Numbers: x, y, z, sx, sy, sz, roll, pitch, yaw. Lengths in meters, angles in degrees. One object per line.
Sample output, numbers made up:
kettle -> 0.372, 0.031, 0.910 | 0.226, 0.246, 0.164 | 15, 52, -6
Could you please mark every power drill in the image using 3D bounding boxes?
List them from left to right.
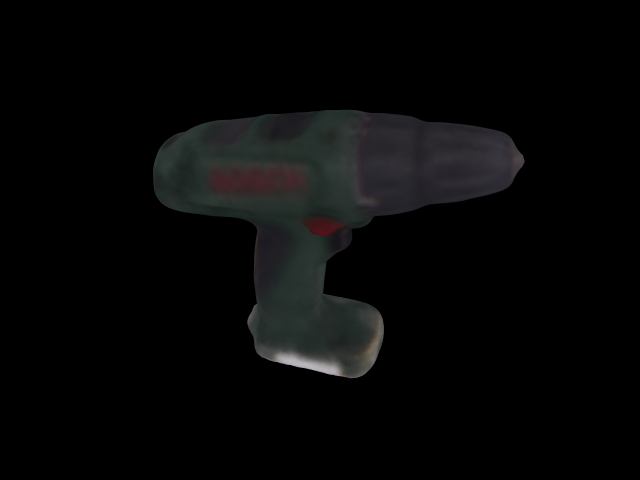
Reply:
power drill -> 0.004, 0.001, 0.400 | 0.229, 0.208, 0.075 | 10, 43, 11
